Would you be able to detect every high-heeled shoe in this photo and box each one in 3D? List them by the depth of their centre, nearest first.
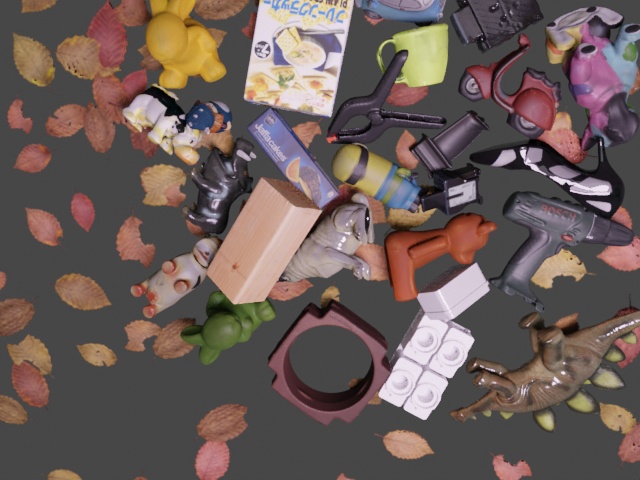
[{"bbox_3d":[0.396,-0.103,0.948,0.249,0.086,0.145,-2,105,23],"label":"high-heeled shoe"}]

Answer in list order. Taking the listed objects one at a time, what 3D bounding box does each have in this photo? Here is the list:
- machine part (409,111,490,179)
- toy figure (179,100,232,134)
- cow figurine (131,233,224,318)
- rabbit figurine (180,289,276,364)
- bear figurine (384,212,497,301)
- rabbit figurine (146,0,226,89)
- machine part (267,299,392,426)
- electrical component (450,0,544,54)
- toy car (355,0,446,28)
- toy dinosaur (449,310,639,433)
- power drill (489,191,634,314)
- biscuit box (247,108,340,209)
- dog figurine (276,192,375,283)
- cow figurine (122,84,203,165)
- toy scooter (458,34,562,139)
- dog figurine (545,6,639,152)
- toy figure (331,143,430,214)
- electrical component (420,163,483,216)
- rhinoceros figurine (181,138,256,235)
[{"bbox_3d":[0.237,-0.180,0.975,0.139,0.039,0.084,-36,90,10],"label":"machine part"},{"bbox_3d":[-0.196,-0.216,0.941,0.064,0.154,0.057,4,102,4],"label":"toy figure"},{"bbox_3d":[-0.249,0.060,1.018,0.195,0.127,0.085,-36,90,24],"label":"cow figurine"},{"bbox_3d":[-0.181,0.149,0.991,0.159,0.170,0.121,-37,95,8],"label":"rabbit figurine"},{"bbox_3d":[0.218,0.023,0.972,0.196,0.120,0.131,-9,102,0],"label":"bear figurine"},{"bbox_3d":[-0.239,-0.343,0.916,0.122,0.173,0.162,1,104,8],"label":"rabbit figurine"},{"bbox_3d":[0.018,0.233,1.034,0.201,0.087,0.201,36,99,-1],"label":"machine part"},{"bbox_3d":[0.297,-0.393,0.927,0.134,0.058,0.115,-30,94,8],"label":"electrical component"},{"bbox_3d":[0.140,-0.427,0.910,0.162,0.103,0.109,19,101,3],"label":"toy car"},{"bbox_3d":[0.444,0.229,0.991,0.471,0.105,0.198,-40,104,21],"label":"toy dinosaur"},{"bbox_3d":[0.422,0.027,0.975,0.232,0.086,0.207,26,104,1],"label":"power drill"},{"bbox_3d":[-0.048,-0.146,0.989,0.063,0.059,0.202,-38,94,9],"label":"biscuit box"},{"bbox_3d":[-0.003,-0.002,0.995,0.191,0.121,0.172,4,75,18],"label":"dog figurine"},{"bbox_3d":[-0.270,-0.210,0.981,0.167,0.068,0.098,37,82,11],"label":"cow figurine"},{"bbox_3d":[0.346,-0.270,0.928,0.184,0.075,0.135,34,113,2],"label":"toy scooter"},{"bbox_3d":[0.470,-0.262,0.918,0.108,0.192,0.219,-24,131,5],"label":"dog figurine"},{"bbox_3d":[0.108,-0.113,0.969,0.180,0.089,0.082,31,93,1],"label":"toy figure"},{"bbox_3d":[0.229,-0.084,0.962,0.119,0.048,0.074,-20,119,-7],"label":"electrical component"},{"bbox_3d":[-0.184,-0.102,1.000,0.112,0.073,0.190,24,100,1],"label":"rhinoceros figurine"}]
